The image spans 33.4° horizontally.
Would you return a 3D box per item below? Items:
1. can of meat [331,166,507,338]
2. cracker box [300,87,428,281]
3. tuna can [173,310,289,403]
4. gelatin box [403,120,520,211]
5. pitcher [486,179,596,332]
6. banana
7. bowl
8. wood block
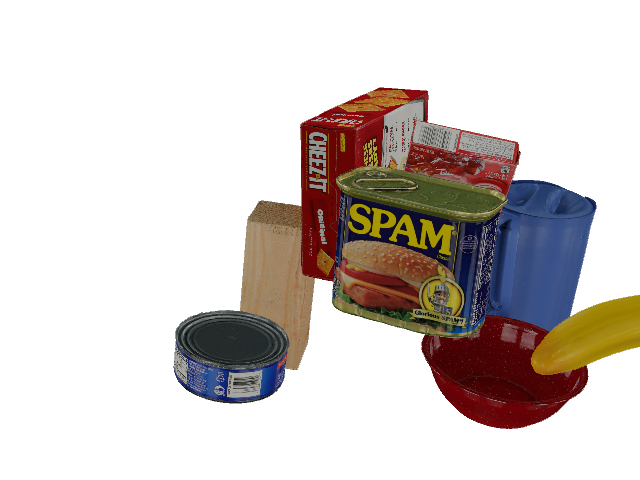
[{"bbox_3d":[0.058,0.007,0.661,0.102,0.084,0.057,14,22,25],"label":"can of meat"},{"bbox_3d":[0.050,-0.066,1.146,0.072,0.164,0.213,8,20,24],"label":"cracker box"},{"bbox_3d":[-0.068,0.087,0.805,0.086,0.034,0.086,6,23,-3],"label":"tuna can"},{"bbox_3d":[0.115,-0.057,0.889,0.089,0.030,0.073,13,-35,4],"label":"gelatin box"},{"bbox_3d":[0.262,0.054,1.373,0.149,0.243,0.145,5,23,3],"label":"pitcher"},{"bbox_3d":[0.245,0.066,0.767,0.197,0.037,0.069,-1,33,-2],"label":"banana"},{"bbox_3d":[0.175,0.135,1.043,0.162,0.055,0.162,5,26,-3],"label":"bowl"},{"bbox_3d":[-0.058,0.060,1.466,0.090,0.206,0.090,9,22,6],"label":"wood block"}]
